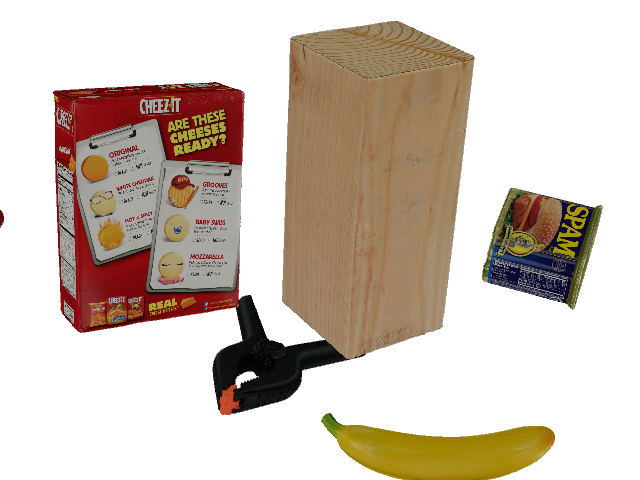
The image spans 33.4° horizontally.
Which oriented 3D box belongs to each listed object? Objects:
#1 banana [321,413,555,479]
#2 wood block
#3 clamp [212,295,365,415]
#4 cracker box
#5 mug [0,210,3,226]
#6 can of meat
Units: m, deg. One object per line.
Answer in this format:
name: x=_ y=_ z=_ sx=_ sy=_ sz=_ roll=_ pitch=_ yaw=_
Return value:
banana: x=0.100 y=0.169 z=0.872 sx=0.197 sy=0.037 sz=0.069 roll=6 pitch=37 yaw=-4
wood block: x=0.035 y=-0.035 z=0.740 sx=0.090 sy=0.206 sz=0.091 roll=-15 pitch=33 yaw=-29
clamp: x=-0.044 y=0.127 z=1.141 sx=0.165 sy=0.036 sz=0.209 roll=13 pitch=25 yaw=12
cracker box: x=-0.159 y=-0.034 z=0.991 sx=0.163 sy=0.214 sz=0.072 roll=-8 pitch=19 yaw=-30
mug: x=-0.243 y=0.028 z=0.632 sx=0.093 sy=0.081 sz=0.117 roll=19 pitch=27 yaw=32
can of meat: x=0.198 y=0.004 z=0.951 sx=0.084 sy=0.057 sz=0.102 roll=15 pitch=46 yaw=16
